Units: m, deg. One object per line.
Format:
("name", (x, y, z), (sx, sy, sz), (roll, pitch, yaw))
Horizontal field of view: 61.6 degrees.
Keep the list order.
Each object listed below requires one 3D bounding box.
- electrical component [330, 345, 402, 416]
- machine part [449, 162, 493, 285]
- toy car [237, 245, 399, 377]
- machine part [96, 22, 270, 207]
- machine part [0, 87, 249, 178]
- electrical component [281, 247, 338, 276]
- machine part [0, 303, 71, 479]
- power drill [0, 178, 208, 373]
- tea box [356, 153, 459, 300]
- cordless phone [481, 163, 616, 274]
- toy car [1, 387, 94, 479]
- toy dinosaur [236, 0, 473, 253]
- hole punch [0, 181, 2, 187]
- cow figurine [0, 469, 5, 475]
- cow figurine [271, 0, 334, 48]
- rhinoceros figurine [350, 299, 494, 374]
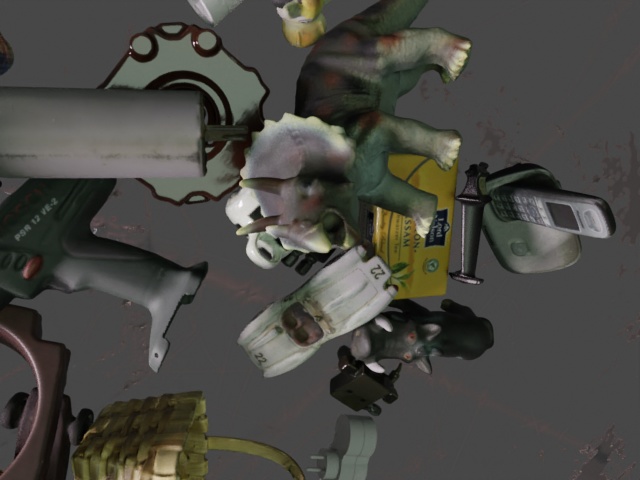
("electrical component", (0.058, 0.177, 0.687), (0.102, 0.045, 0.078), (33, 123, -20))
("machine part", (0.172, -0.017, 0.607), (0.039, 0.084, 0.138), (7, 102, 19))
("toy car", (-0.005, 0.081, 0.596), (0.202, 0.056, 0.073), (-37, 93, 23))
("machine part", (-0.134, -0.121, 0.534), (0.179, 0.056, 0.179), (-5, 109, -15))
("machine part", (-0.184, -0.090, 0.459), (0.243, 0.079, 0.079), (-3, 107, -11))
("electrical component", (-0.001, -0.002, 0.608), (0.094, 0.021, 0.063), (-48, 150, 1))
("machine part", (-0.346, 0.159, 0.486), (0.201, 0.087, 0.201), (8, 63, -18))
("power drill", (-0.225, 0.046, 0.498), (0.207, 0.086, 0.232), (26, 70, -3))
("tea box", (0.097, -0.020, 0.624), (0.098, 0.068, 0.169), (-4, 106, -15))
("cordless phone", (0.272, -0.013, 0.616), (0.089, 0.184, 0.146), (-35, 112, -9))
("toy car", (-0.307, 0.252, 0.594), (0.089, 0.053, 0.202), (14, 101, 1))
("toy dinosaur", (0.038, -0.137, 0.522), (0.192, 0.131, 0.405), (11, 62, 0))
("hole punch", (-0.331, -0.027, 0.413), (0.116, 0.092, 0.142), (-35, 151, 3))
("cow figurine", (-0.381, 0.283, 0.540), (0.195, 0.085, 0.127), (41, 99, 2))
("cow figurine", (-0.031, -0.265, 0.500), (0.068, 0.098, 0.167), (-35, 112, -11))
("rhinoceros figurine", (0.121, 0.118, 0.650), (0.190, 0.112, 0.073), (5, 106, -26))
